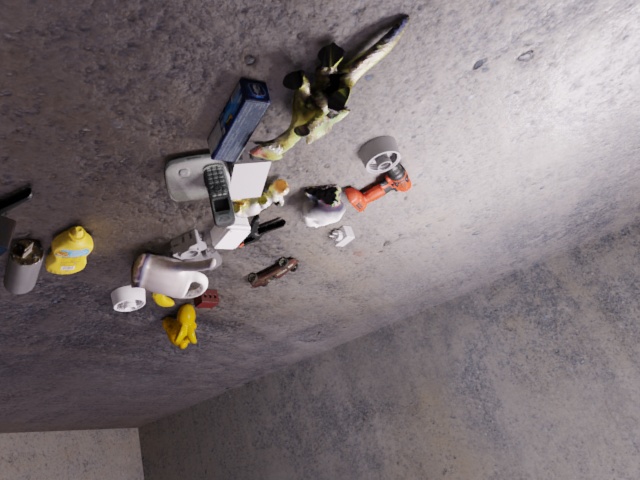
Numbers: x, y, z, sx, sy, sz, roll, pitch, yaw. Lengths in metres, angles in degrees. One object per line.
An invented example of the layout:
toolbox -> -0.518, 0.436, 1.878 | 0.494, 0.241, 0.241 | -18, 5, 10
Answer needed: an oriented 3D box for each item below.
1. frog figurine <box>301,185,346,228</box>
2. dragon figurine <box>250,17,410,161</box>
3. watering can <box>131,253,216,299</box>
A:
frog figurine -> 0.005, -0.076, 1.515 | 0.139, 0.124, 0.155 | -26, 149, -32
dragon figurine -> 0.022, -0.300, 1.108 | 0.411, 0.122, 0.241 | -36, 176, -3
watering can -> -0.427, 0.094, 1.487 | 0.223, 0.106, 0.341 | 17, 150, -17
